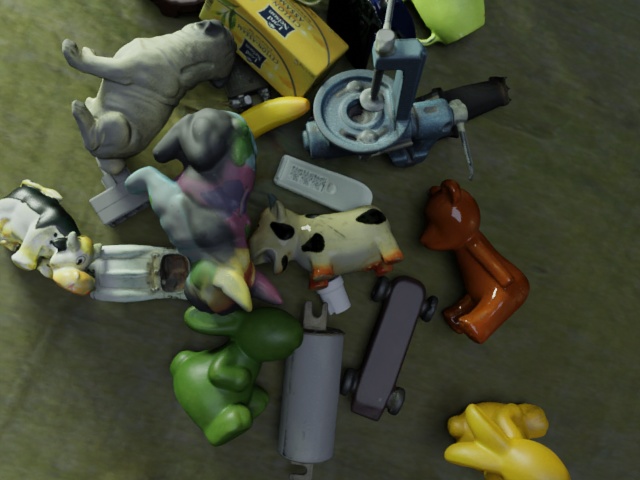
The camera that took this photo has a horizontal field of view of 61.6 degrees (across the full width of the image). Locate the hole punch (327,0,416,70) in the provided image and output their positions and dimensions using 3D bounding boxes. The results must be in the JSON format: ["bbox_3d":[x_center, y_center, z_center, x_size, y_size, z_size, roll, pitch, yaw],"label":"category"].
[{"bbox_3d":[0.072,-0.303,0.705,0.092,0.115,0.142,-20,66,-12],"label":"hole punch"}]

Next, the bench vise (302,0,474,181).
[{"bbox_3d":[0.089,-0.164,0.652,0.224,0.240,0.129,0,68,0],"label":"bench vise"}]

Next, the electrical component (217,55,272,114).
[{"bbox_3d":[-0.108,-0.218,0.724,0.078,0.045,0.102,-14,92,-7],"label":"electrical component"}]

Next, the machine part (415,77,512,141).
[{"bbox_3d":[0.207,-0.194,0.776,0.139,0.039,0.084,-24,85,-6],"label":"machine part"}]

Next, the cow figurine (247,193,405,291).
[{"bbox_3d":[-0.001,-0.002,0.707,0.195,0.085,0.127,-10,67,-11],"label":"cow figurine"}]

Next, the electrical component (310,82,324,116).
[{"bbox_3d":[0.019,-0.172,0.754,0.063,0.021,0.094,11,88,-9],"label":"electrical component"}]

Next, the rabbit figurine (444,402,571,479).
[{"bbox_3d":[0.254,0.276,0.715,0.162,0.173,0.122,28,90,-12],"label":"rabbit figurine"}]

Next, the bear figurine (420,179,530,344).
[{"bbox_3d":[0.190,0.023,0.733,0.132,0.120,0.196,-40,94,-3],"label":"bear figurine"}]

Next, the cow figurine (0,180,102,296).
[{"bbox_3d":[-0.328,-0.003,0.660,0.167,0.068,0.098,30,78,15],"label":"cow figurine"}]

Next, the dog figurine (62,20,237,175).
[{"bbox_3d":[-0.192,-0.175,0.662,0.191,0.121,0.172,-5,115,-6],"label":"dog figurine"}]

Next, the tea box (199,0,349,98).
[{"bbox_3d":[-0.058,-0.271,0.701,0.169,0.068,0.098,41,50,-8],"label":"tea box"}]

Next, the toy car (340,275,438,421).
[{"bbox_3d":[0.095,0.147,0.750,0.089,0.053,0.202,20,85,0],"label":"toy car"}]

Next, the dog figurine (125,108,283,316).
[{"bbox_3d":[-0.109,-0.020,0.629,0.191,0.108,0.219,-43,75,16],"label":"dog figurine"}]

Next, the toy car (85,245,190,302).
[{"bbox_3d":[-0.203,0.043,0.704,0.202,0.056,0.073,0,90,-9],"label":"toy car"}]

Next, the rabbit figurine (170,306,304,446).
[{"bbox_3d":[-0.100,0.145,0.692,0.170,0.121,0.159,-45,74,8],"label":"rabbit figurine"}]

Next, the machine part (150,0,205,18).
[{"bbox_3d":[-0.184,-0.386,0.708,0.179,0.056,0.179,0,89,-8],"label":"machine part"}]

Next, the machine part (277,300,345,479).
[{"bbox_3d":[-0.012,0.203,0.722,0.079,0.079,0.243,5,88,-9],"label":"machine part"}]
